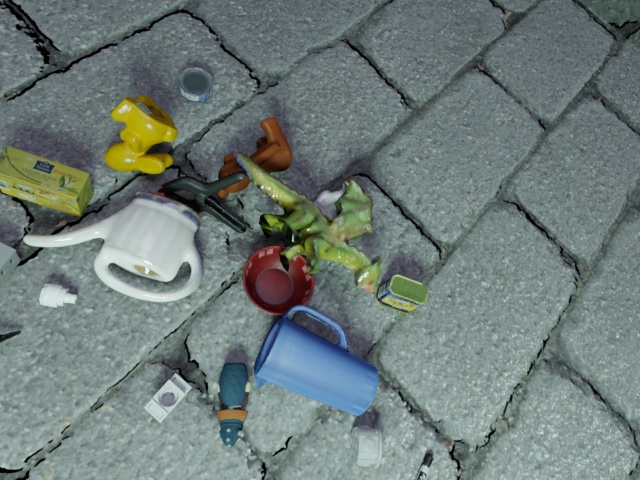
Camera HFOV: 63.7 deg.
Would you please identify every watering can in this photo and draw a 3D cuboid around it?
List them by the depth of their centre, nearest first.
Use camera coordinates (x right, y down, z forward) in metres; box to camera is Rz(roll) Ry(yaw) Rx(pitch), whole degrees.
[{"bbox_3d":[-0.395,-0.008,1.067,0.102,0.347,0.229,125,167,-59],"label":"watering can"}]

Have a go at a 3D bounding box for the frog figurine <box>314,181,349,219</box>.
[{"bbox_3d":[0.033,-0.053,1.247,0.137,0.159,0.124,57,-169,-7],"label":"frog figurine"}]

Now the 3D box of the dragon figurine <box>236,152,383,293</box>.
[{"bbox_3d":[0.003,-0.058,1.144,0.413,0.245,0.120,62,154,8],"label":"dragon figurine"}]
